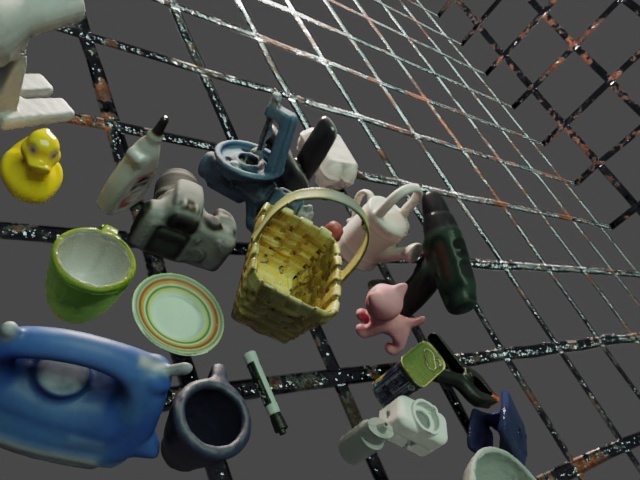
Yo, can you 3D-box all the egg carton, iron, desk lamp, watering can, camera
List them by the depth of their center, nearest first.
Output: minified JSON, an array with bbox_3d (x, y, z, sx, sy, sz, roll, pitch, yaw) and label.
[{"bbox_3d":[-0.260,0.130,0.560,0.259,0.141,0.118,23,38,-26],"label":"iron"},{"bbox_3d":[-0.417,-0.261,0.774,0.118,0.213,0.204,47,34,8],"label":"desk lamp"},{"bbox_3d":[-0.196,-0.044,0.858,0.144,0.100,0.136,21,39,-28],"label":"camera"},{"bbox_3d":[0.128,-0.030,1.086,0.173,0.193,0.101,46,34,6],"label":"watering can"},{"bbox_3d":[0.017,-0.178,1.254,0.108,0.069,0.150,1,51,-45],"label":"egg carton"}]

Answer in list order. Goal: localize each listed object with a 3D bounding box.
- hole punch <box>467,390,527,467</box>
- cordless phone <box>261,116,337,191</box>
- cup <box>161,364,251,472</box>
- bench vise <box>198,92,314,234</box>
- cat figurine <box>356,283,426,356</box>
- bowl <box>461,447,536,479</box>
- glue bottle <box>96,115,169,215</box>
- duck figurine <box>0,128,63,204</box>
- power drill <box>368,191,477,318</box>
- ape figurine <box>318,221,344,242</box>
[{"bbox_3d":[0.315,0.326,0.970,0.101,0.091,0.109,39,33,-4],"label":"hole punch"},{"bbox_3d":[-0.040,-0.182,1.095,0.094,0.184,0.147,-5,55,-48],"label":"cordless phone"},{"bbox_3d":[-0.136,0.205,0.643,0.092,0.094,0.117,26,37,-23],"label":"cup"},{"bbox_3d":[-0.078,-0.126,0.962,0.208,0.219,0.121,33,34,-14],"label":"bench vise"},{"bbox_3d":[0.120,0.123,0.975,0.128,0.117,0.067,30,35,-17],"label":"cat figurine"},{"bbox_3d":[0.263,0.401,0.848,0.168,0.074,0.167,27,36,-22],"label":"bowl"},{"bbox_3d":[-0.253,-0.109,0.806,0.037,0.173,0.078,41,33,-1],"label":"glue bottle"},{"bbox_3d":[-0.376,-0.112,0.764,0.078,0.086,0.104,14,42,-35],"label":"duck figurine"},{"bbox_3d":[0.183,0.054,1.036,0.076,0.208,0.229,10,45,-38],"label":"power drill"},{"bbox_3d":[0.009,0.004,1.021,0.076,0.092,0.077,-2,53,-47],"label":"ape figurine"}]
